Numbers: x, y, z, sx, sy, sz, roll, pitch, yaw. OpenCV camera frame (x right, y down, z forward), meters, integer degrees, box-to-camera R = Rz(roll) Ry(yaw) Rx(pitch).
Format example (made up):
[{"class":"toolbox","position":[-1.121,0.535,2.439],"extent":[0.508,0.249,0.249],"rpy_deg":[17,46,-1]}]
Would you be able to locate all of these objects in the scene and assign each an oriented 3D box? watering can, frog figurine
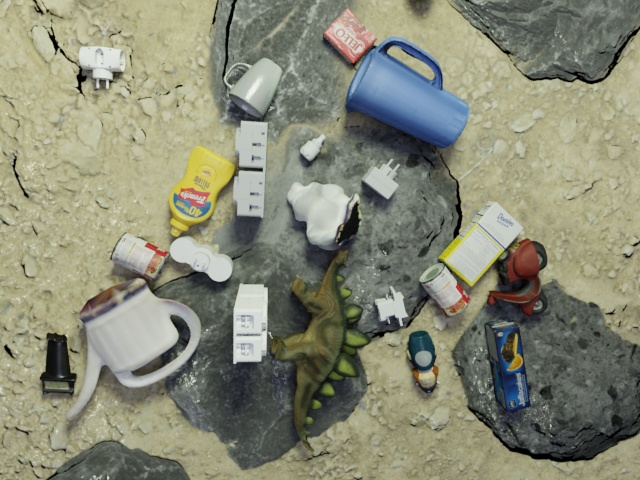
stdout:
[{"class":"watering can","position":[-0.426,0.219,1.077],"extent":[0.348,0.104,0.223],"rpy_deg":[-29,98,-1]},{"class":"frog figurine","position":[0.003,-0.055,1.099],"extent":[0.160,0.122,0.137],"rpy_deg":[18,94,29]}]
